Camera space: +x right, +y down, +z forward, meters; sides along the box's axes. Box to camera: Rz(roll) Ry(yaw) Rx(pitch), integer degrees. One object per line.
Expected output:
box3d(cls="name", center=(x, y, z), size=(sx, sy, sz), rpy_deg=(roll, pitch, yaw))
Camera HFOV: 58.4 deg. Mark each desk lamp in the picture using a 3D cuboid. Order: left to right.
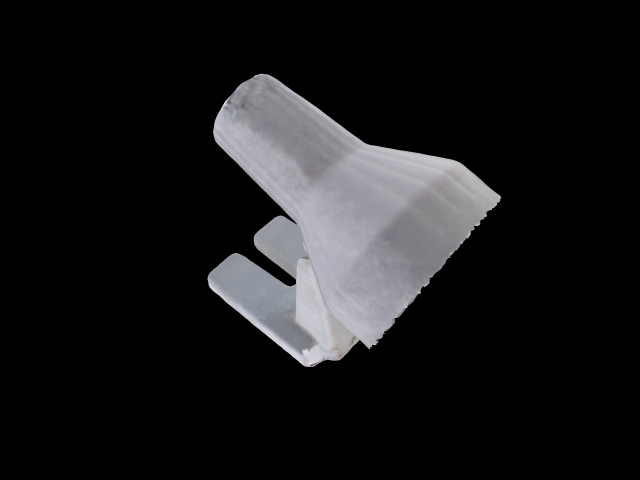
box3d(cls="desk lamp", center=(0.004, 0.001, 0.400), size=(0.202, 0.214, 0.118), rpy_deg=(33, 58, 24))
